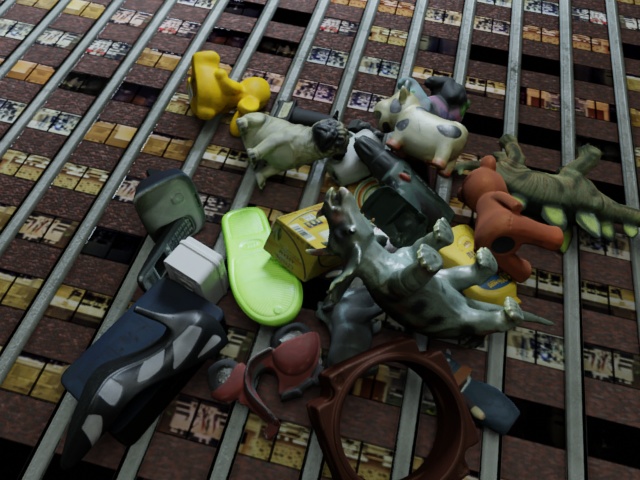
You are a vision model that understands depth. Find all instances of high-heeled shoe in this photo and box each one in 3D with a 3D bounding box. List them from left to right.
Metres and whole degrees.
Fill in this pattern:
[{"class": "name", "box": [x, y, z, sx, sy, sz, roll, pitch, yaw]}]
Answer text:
[{"class": "high-heeled shoe", "box": [-0.232, 0.203, 0.730, 0.145, 0.086, 0.248, 31, 75, -24]}]

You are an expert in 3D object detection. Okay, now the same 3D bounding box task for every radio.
[{"class": "radio", "box": [-0.260, 0.174, 0.813, 0.131, 0.073, 0.229, 31, 58, 17]}]

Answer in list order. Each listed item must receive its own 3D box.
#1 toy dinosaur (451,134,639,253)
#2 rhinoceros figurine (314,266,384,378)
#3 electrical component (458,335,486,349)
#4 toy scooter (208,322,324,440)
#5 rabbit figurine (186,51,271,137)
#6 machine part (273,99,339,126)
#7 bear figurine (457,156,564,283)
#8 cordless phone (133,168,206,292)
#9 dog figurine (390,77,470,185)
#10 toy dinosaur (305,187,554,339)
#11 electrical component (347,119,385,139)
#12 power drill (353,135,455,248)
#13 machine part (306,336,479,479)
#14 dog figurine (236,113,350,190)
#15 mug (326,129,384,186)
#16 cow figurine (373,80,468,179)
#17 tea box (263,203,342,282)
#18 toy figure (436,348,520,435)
[{"class": "toy dinosaur", "box": [0.457, -0.077, 1.008, 0.472, 0.105, 0.198, 14, 63, 17]}, {"class": "rhinoceros figurine", "box": [0.047, 0.132, 0.863, 0.112, 0.073, 0.190, -3, 56, 3]}, {"class": "electrical component", "box": [0.226, 0.134, 0.887, 0.102, 0.045, 0.078, 28, 31, 11]}, {"class": "toy scooter", "box": [-0.064, 0.212, 0.797, 0.184, 0.075, 0.135, -26, 61, -15]}, {"class": "rabbit figurine", "box": [-0.179, -0.304, 1.118, 0.173, 0.121, 0.162, -6, 57, -30]}, {"class": "machine part", "box": [-0.030, -0.263, 1.140, 0.139, 0.039, 0.084, 9, 48, 5]}, {"class": "bear figurine", "box": [0.309, -0.043, 0.916, 0.132, 0.120, 0.196, 23, 36, -11]}, {"class": "cordless phone", "box": [-0.272, -0.016, 0.893, 0.089, 0.146, 0.184, 9, 53, 13]}, {"class": "dog figurine", "box": [0.226, -0.216, 1.085, 0.192, 0.108, 0.219, -3, 61, -8]}, {"class": "toy dinosaur", "box": [0.156, 0.080, 0.793, 0.404, 0.192, 0.131, 36, 44, -24]}, {"class": "electrical component", "box": [0.092, -0.223, 1.105, 0.063, 0.094, 0.021, 25, 87, -21]}, {"class": "power drill", "box": [0.127, -0.080, 0.925, 0.232, 0.086, 0.207, 41, 22, -3]}, {"class": "machine part", "box": [0.098, 0.249, 0.734, 0.201, 0.087, 0.201, -20, 82, -17]}, {"class": "dog figurine", "box": [-0.053, -0.201, 1.028, 0.191, 0.121, 0.172, -21, 66, -5]}, {"class": "mug", "box": [0.060, -0.163, 1.053, 0.107, 0.080, 0.110, -37, 70, -14]}, {"class": "cow figurine", "box": [0.179, -0.208, 0.983, 0.195, 0.085, 0.127, 32, 88, 30]}, {"class": "tea box", "box": [-0.002, -0.003, 0.904, 0.098, 0.068, 0.169, 39, 30, 21]}, {"class": "toy figure", "box": [0.224, 0.227, 0.812, 0.155, 0.064, 0.057, 37, 99, 25]}]
